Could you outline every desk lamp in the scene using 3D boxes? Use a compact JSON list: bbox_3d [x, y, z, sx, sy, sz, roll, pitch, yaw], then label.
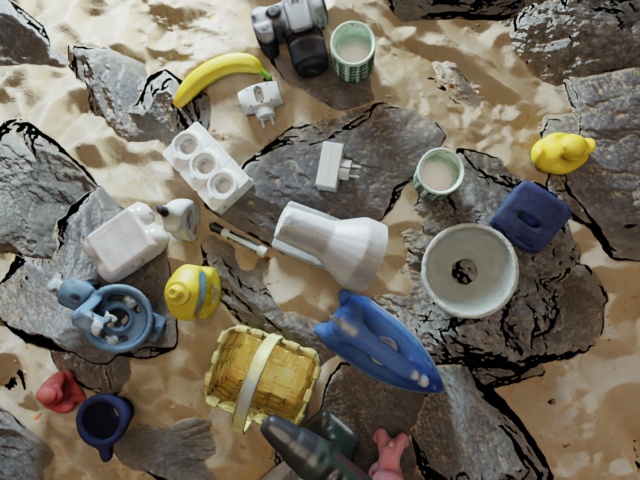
[{"bbox_3d":[0.009,0.003,0.971,0.203,0.213,0.118,21,87,6],"label":"desk lamp"}]

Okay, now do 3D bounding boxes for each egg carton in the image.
[{"bbox_3d":[-0.361,0.006,1.070,0.150,0.069,0.107,-36,84,1],"label":"egg carton"}]

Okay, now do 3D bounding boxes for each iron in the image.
[{"bbox_3d":[0.115,0.194,0.984,0.258,0.141,0.119,34,89,6],"label":"iron"}]

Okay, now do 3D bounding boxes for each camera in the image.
[{"bbox_3d":[-0.046,-0.375,1.061,0.143,0.101,0.137,-16,84,3],"label":"camera"}]

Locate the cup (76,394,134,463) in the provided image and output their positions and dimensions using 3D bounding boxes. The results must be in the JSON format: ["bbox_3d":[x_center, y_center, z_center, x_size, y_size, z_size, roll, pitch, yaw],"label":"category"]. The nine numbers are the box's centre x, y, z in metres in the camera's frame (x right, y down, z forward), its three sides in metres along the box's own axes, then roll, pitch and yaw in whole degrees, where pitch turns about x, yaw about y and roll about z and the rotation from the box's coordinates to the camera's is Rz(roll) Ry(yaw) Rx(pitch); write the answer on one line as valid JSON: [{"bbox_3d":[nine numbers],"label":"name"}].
[{"bbox_3d":[-0.374,0.331,1.033,0.091,0.095,0.118,-9,85,4],"label":"cup"}]

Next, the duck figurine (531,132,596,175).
[{"bbox_3d":[0.435,-0.160,1.016,0.104,0.086,0.077,-5,85,4],"label":"duck figurine"}]

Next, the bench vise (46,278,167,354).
[{"bbox_3d":[-0.391,0.132,0.987,0.207,0.220,0.121,7,86,5],"label":"bench vise"}]

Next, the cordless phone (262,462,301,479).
[{"bbox_3d":[-0.067,0.450,0.956,0.147,0.185,0.094,-43,84,0],"label":"cordless phone"}]

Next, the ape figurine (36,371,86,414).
[{"bbox_3d":[-0.483,0.281,1.046,0.076,0.092,0.078,6,86,5],"label":"ape figurine"}]

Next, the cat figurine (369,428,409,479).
[{"bbox_3d":[0.118,0.401,0.980,0.067,0.118,0.128,5,86,5],"label":"cat figurine"}]

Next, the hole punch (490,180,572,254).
[{"bbox_3d":[0.370,-0.037,1.009,0.108,0.091,0.101,35,89,6],"label":"hole punch"}]

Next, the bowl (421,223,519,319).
[{"bbox_3d":[0.261,0.055,1.018,0.167,0.075,0.167,0,86,4],"label":"bowl"}]

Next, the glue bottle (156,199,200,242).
[{"bbox_3d":[-0.254,-0.041,1.014,0.037,0.173,0.078,-1,85,5],"label":"glue bottle"}]

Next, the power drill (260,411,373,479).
[{"bbox_3d":[0.006,0.353,0.946,0.229,0.208,0.075,38,89,6],"label":"power drill"}]
